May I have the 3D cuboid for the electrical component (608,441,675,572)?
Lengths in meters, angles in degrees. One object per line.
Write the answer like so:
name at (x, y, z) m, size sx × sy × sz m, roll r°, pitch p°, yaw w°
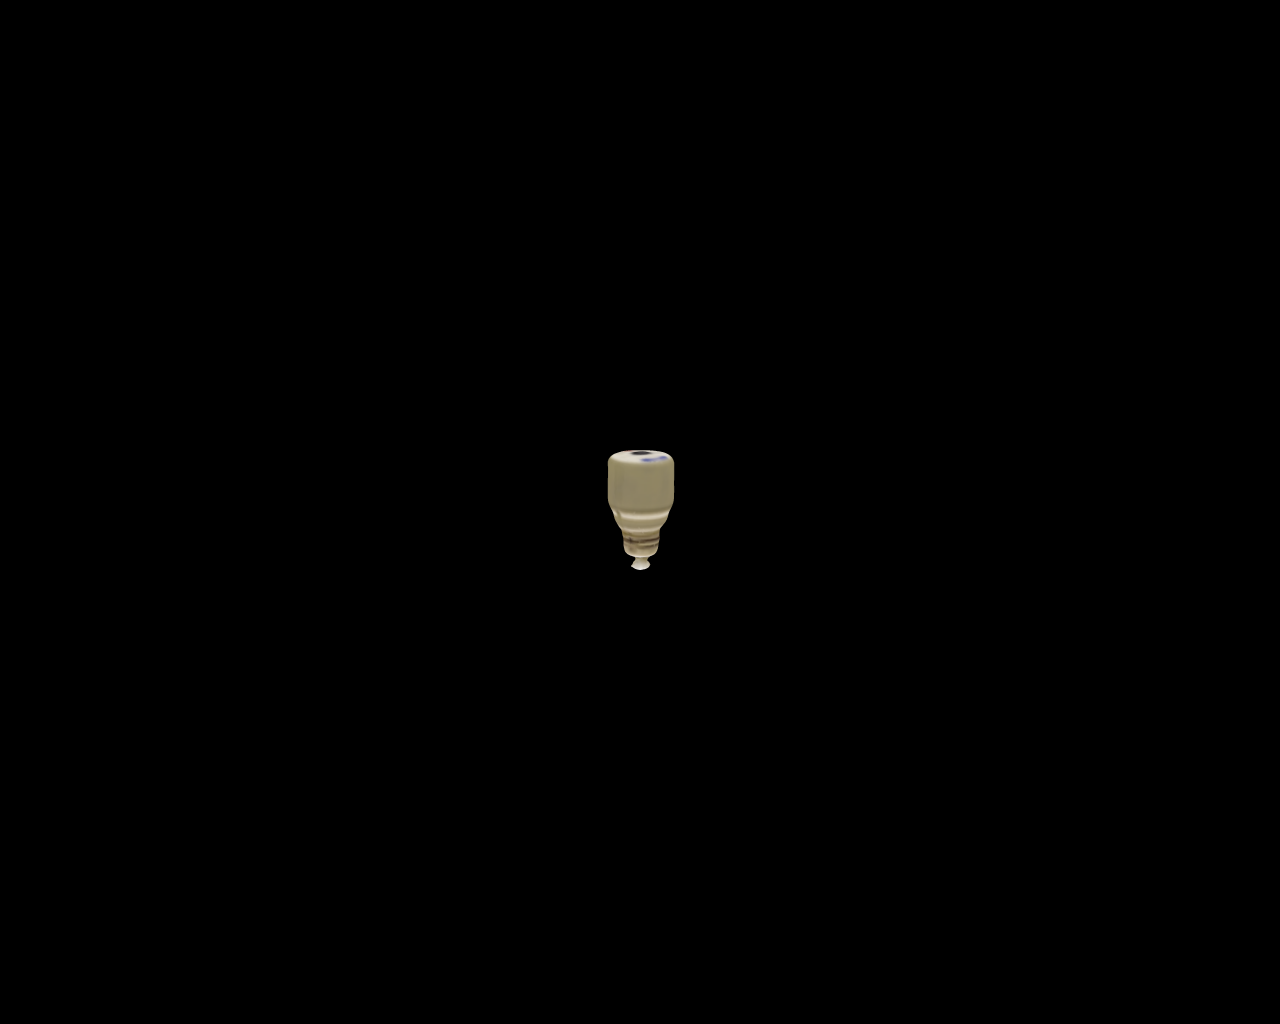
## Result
electrical component at (0.001, -0.003, 0.650) m, size 0.040 × 0.078 × 0.040 m, roll 0°, pitch 14°, yaw 0°
